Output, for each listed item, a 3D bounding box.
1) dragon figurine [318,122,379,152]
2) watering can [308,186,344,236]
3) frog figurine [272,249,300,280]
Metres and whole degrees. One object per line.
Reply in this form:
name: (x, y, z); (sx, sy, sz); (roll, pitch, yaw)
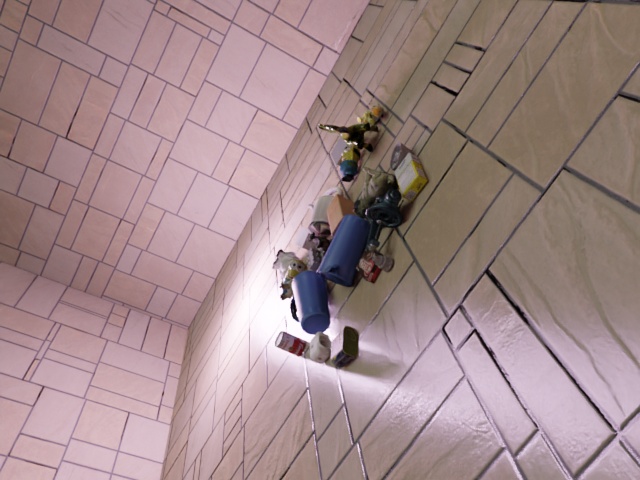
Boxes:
dragon figurine: (0.097, -0.460, 2.212); (0.244, 0.410, 0.121); (15, 98, 33)
watering can: (0.007, -0.115, 2.295); (0.344, 0.103, 0.228); (-27, 42, 61)
frog figurine: (-0.142, 0.134, 2.432); (0.162, 0.122, 0.136); (43, 101, 34)
